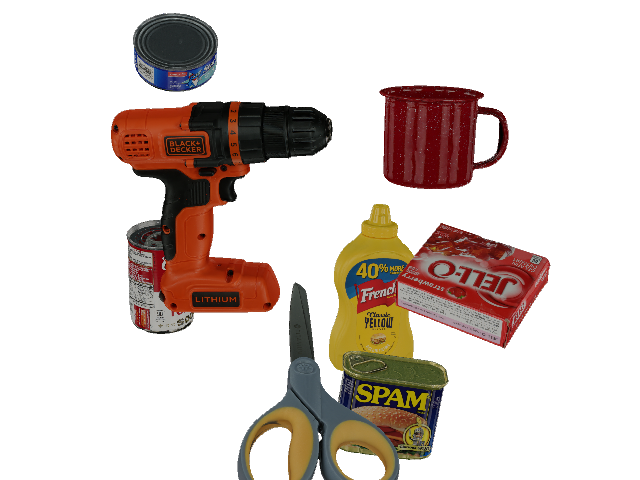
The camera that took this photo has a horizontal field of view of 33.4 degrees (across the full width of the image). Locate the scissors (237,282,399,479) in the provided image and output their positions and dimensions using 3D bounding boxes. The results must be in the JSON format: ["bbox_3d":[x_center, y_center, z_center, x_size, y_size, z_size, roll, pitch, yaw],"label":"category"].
[{"bbox_3d":[0.008,0.089,0.630,0.096,0.016,0.201,12,32,7],"label":"scissors"}]

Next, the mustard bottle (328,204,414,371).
[{"bbox_3d":[0.063,0.053,1.217,0.096,0.192,0.058,0,14,-11],"label":"mustard bottle"}]

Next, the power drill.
[{"bbox_3d":[-0.078,-0.030,0.918,0.184,0.188,0.057,0,27,7],"label":"power drill"}]

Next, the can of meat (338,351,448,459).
[{"bbox_3d":[0.065,0.160,1.032,0.102,0.084,0.057,8,17,-1],"label":"can of meat"}]

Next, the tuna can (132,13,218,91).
[{"bbox_3d":[-0.148,-0.192,1.093,0.086,0.086,0.034,0,-39,-8],"label":"tuna can"}]

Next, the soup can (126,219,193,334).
[{"bbox_3d":[-0.167,0.038,1.118,0.068,0.102,0.068,2,25,-1],"label":"soup can"}]

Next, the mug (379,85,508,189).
[{"bbox_3d":[0.110,-0.093,0.962,0.117,0.081,0.093,2,15,3],"label":"mug"}]

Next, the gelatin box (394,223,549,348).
[{"bbox_3d":[0.109,0.030,0.765,0.089,0.030,0.073,20,46,25],"label":"gelatin box"}]
